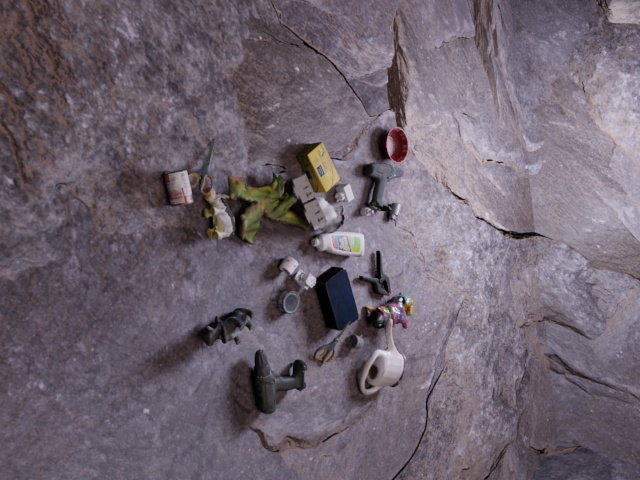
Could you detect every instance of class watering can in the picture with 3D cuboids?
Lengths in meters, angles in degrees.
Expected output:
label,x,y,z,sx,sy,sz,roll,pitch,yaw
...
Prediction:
label,x,y,z,sx,sy,sz,roll,pitch,yaw
watering can,0.287,0.508,2.200,0.223,0.347,0.105,21,5,-42

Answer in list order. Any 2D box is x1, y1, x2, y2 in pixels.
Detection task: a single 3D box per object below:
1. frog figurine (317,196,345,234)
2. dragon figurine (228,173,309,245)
label,x,y,z,sx,sy,sz,roll,pitch,yaw
frog figurine,0.006,-0.098,1.952,0.159,0.141,0.120,19,-39,-10
dragon figurine,-0.187,-0.089,1.773,0.123,0.245,0.402,32,-20,45
